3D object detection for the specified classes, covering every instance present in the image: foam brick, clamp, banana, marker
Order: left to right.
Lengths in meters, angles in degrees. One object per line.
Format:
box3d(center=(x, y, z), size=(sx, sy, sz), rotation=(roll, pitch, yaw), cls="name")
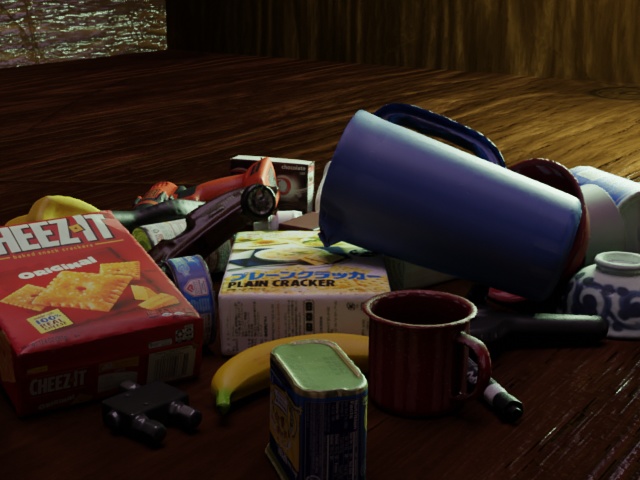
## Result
box3d(center=(-0.206, -0.018, 1.219), size=(0.171, 0.039, 0.120), rotation=(-18, -12, -13), cls="clamp")
box3d(center=(-0.018, 0.110, 0.911), size=(0.197, 0.037, 0.070), rotation=(-12, 38, -33), cls="banana")
box3d(center=(-0.008, 0.002, 1.263), size=(0.051, 0.053, 0.078), rotation=(10, 17, 31), cls="foam brick")
box3d(center=(0.146, 0.076, 1.023), size=(0.209, 0.036, 0.165), rotation=(-6, 15, -31), cls="clamp")
box3d(center=(0.137, 0.122, 0.894), size=(0.020, 0.020, 0.121), rotation=(-4, 16, -16), cls="marker")

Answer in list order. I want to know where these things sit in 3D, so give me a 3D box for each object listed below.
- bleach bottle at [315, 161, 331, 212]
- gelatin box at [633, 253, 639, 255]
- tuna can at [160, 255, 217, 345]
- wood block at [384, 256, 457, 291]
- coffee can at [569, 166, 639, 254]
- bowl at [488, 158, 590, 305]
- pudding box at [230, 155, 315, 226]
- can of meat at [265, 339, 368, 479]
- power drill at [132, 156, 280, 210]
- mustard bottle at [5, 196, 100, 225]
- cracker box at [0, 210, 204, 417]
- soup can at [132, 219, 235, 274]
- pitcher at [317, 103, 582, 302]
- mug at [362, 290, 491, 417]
box3d(center=(0.032, -0.047, 1.424), size=(0.102, 0.068, 0.250), rotation=(2, 18, 11), cls="bleach bottle")
box3d(center=(0.379, 0.038, 1.133), size=(0.073, 0.030, 0.089), rotation=(13, 1, 42), cls="gelatin box")
box3d(center=(-0.124, 0.058, 0.995), size=(0.033, 0.086, 0.086), rotation=(-8, 18, -21), cls="tuna can")
box3d(center=(0.138, -0.010, 1.236), size=(0.205, 0.090, 0.091), rotation=(-13, 19, -38), cls="wood block")
box3d(center=(0.346, -0.025, 1.269), size=(0.102, 0.103, 0.140), rotation=(-5, 16, -19), cls="coffee can")
box3d(center=(0.232, -0.003, 1.142), size=(0.055, 0.162, 0.162), rotation=(20, 2, -37), cls="bowl")
box3d(center=(-0.065, -0.064, 1.428), size=(0.113, 0.090, 0.039), rotation=(4, 15, 13), cls="pudding box")
box3d(center=(-0.003, 0.126, 0.755), size=(0.057, 0.084, 0.102), rotation=(-4, 16, -17), cls="can of meat")
box3d(center=(-0.150, -0.045, 1.349), size=(0.188, 0.057, 0.184), rotation=(-12, 21, 9), cls="power drill")
box3d(center=(-0.292, 0.008, 1.148), size=(0.096, 0.058, 0.192), rotation=(27, -27, -27), cls="mustard bottle")
box3d(center=(-0.222, 0.055, 0.949), size=(0.163, 0.072, 0.214), rotation=(-10, 33, -31), cls="cracker box")
box3d(center=(-0.153, 0.011, 1.199), size=(0.102, 0.068, 0.069), rotation=(-10, 19, -31), cls="soup can")
box3d(center=(0.129, -0.037, 1.052), size=(0.243, 0.149, 0.145), rotation=(20, 12, 9), cls="pitcher")
box3d(center=(0.090, 0.095, 0.870), size=(0.117, 0.081, 0.093), rotation=(14, 20, 41), cls="mug")
